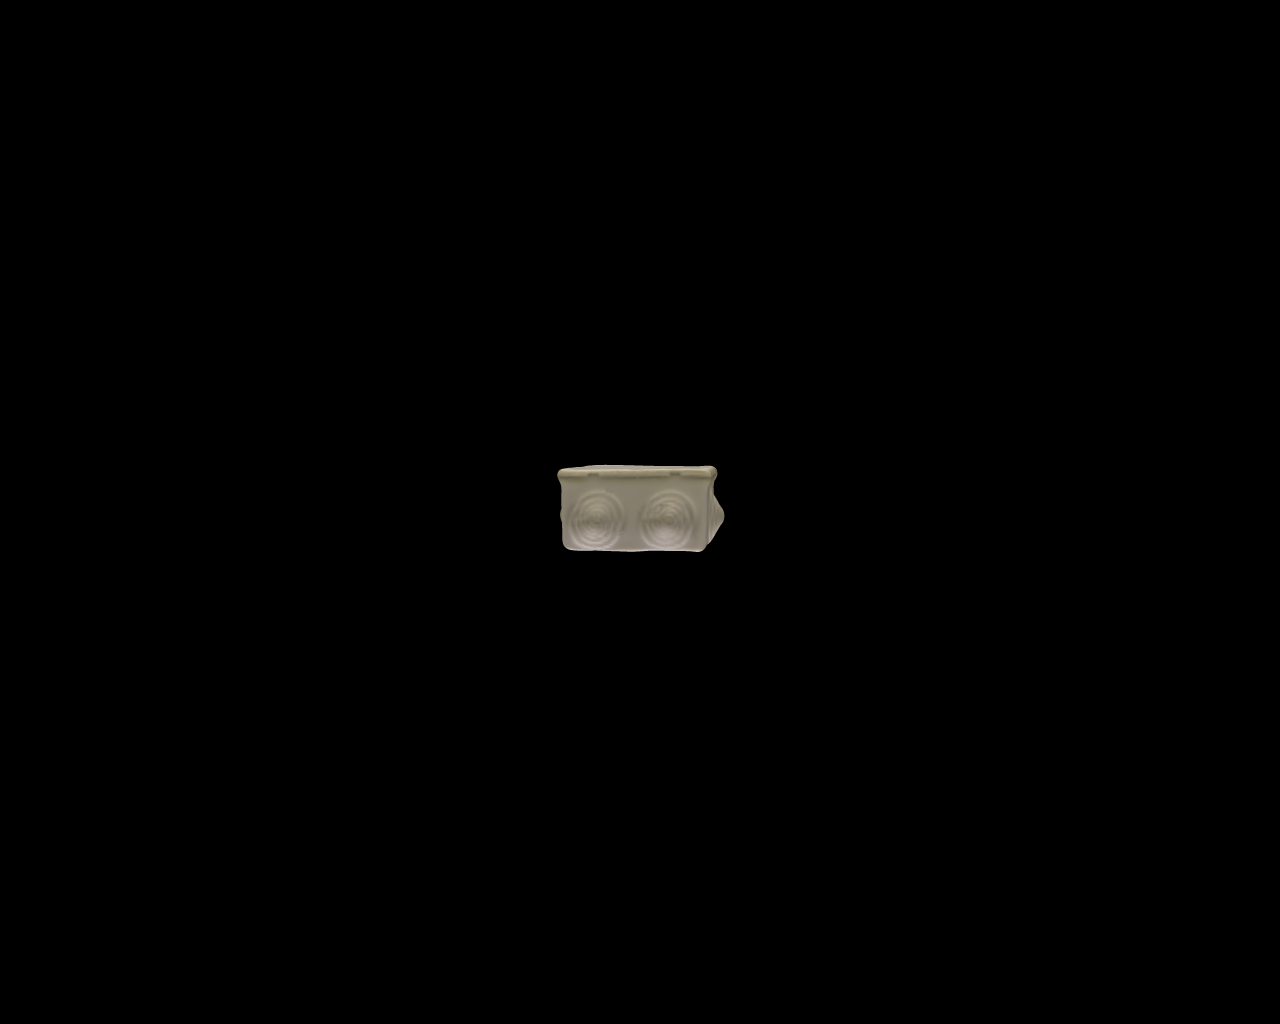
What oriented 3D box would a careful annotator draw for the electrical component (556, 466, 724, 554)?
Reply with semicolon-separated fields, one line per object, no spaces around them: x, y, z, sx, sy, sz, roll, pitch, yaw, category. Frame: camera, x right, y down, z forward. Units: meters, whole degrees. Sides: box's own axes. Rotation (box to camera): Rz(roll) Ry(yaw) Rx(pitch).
0.001;-0.003;0.650;0.100;0.048;0.100;0;4;7;electrical component
